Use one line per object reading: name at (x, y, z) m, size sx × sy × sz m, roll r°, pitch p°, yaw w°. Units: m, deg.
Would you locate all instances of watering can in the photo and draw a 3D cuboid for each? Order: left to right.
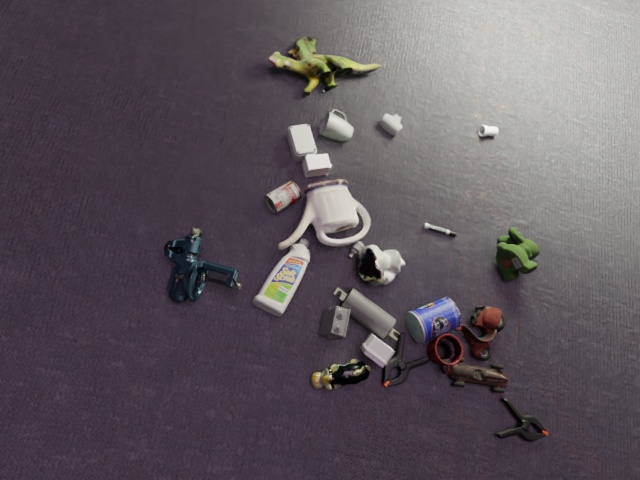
watering can at (0.005, -0.083, 1.639) m, size 0.349 × 0.102 × 0.227 m, roll -8°, pitch 73°, yaw -29°

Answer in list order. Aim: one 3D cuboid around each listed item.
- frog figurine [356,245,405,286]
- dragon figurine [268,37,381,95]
frog figurine at (0.193, 0.076, 1.656) m, size 0.139 × 0.120 × 0.160 m, roll 52°, pitch 32°, yaw 15°
dragon figurine at (0.001, -0.662, 1.874) m, size 0.414 × 0.119 × 0.246 m, roll -21°, pitch 68°, yaw -28°
